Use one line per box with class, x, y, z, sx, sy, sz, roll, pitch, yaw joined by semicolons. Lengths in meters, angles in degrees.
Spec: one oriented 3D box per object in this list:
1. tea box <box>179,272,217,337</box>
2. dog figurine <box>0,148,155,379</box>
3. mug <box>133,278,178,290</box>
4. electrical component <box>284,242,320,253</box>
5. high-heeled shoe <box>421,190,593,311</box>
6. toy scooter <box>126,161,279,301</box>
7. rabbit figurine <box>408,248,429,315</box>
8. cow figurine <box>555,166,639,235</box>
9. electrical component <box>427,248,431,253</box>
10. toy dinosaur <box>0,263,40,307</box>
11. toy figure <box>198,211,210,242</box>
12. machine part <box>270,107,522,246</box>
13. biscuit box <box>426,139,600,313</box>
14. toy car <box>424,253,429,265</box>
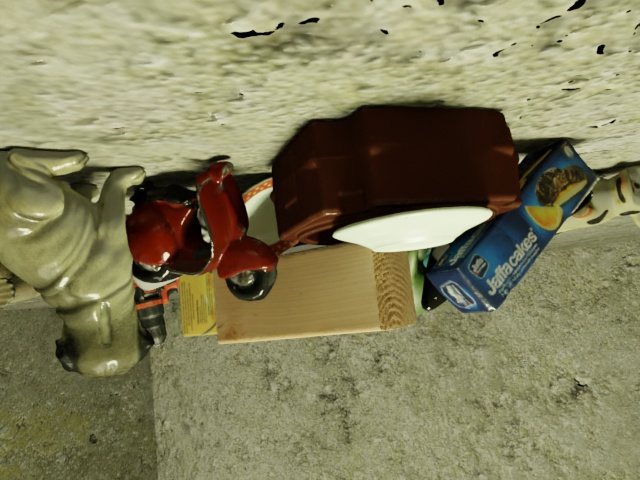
tea box;-0.159;0.058;0.821;0.098;0.169;0.068;-5;173;8
dog figurine;-0.229;0.030;0.461;0.121;0.190;0.172;-13;168;43
mug;-0.257;0.037;0.931;0.107;0.081;0.109;-18;165;13
electrical component;-0.002;-0.002;0.791;0.115;0.058;0.134;-14;149;35
high-heeled shoe;0.236;0.006;0.676;0.145;0.249;0.086;12;147;38
toy scooter;-0.126;-0.018;0.535;0.184;0.135;0.075;10;-152;22
rabbit figurine;0.120;0.017;0.725;0.121;0.170;0.159;-11;172;23
cow figurine;0.380;-0.052;0.755;0.127;0.085;0.195;7;163;-37
electrical component;0.140;-0.012;0.836;0.119;0.075;0.047;-15;160;29
toy dinosaur;-0.373;0.032;0.717;0.472;0.105;0.198;-2;176;0
toy figure;-0.111;-0.008;0.676;0.089;0.082;0.180;-32;166;36
machine part;0.066;-0.049;0.507;0.201;0.087;0.201;-5;172;-21
biscuit box;0.198;-0.015;0.549;0.203;0.059;0.063;-46;-172;-20
toy car;0.195;0.017;1.040;0.103;0.109;0.161;41;136;-13
